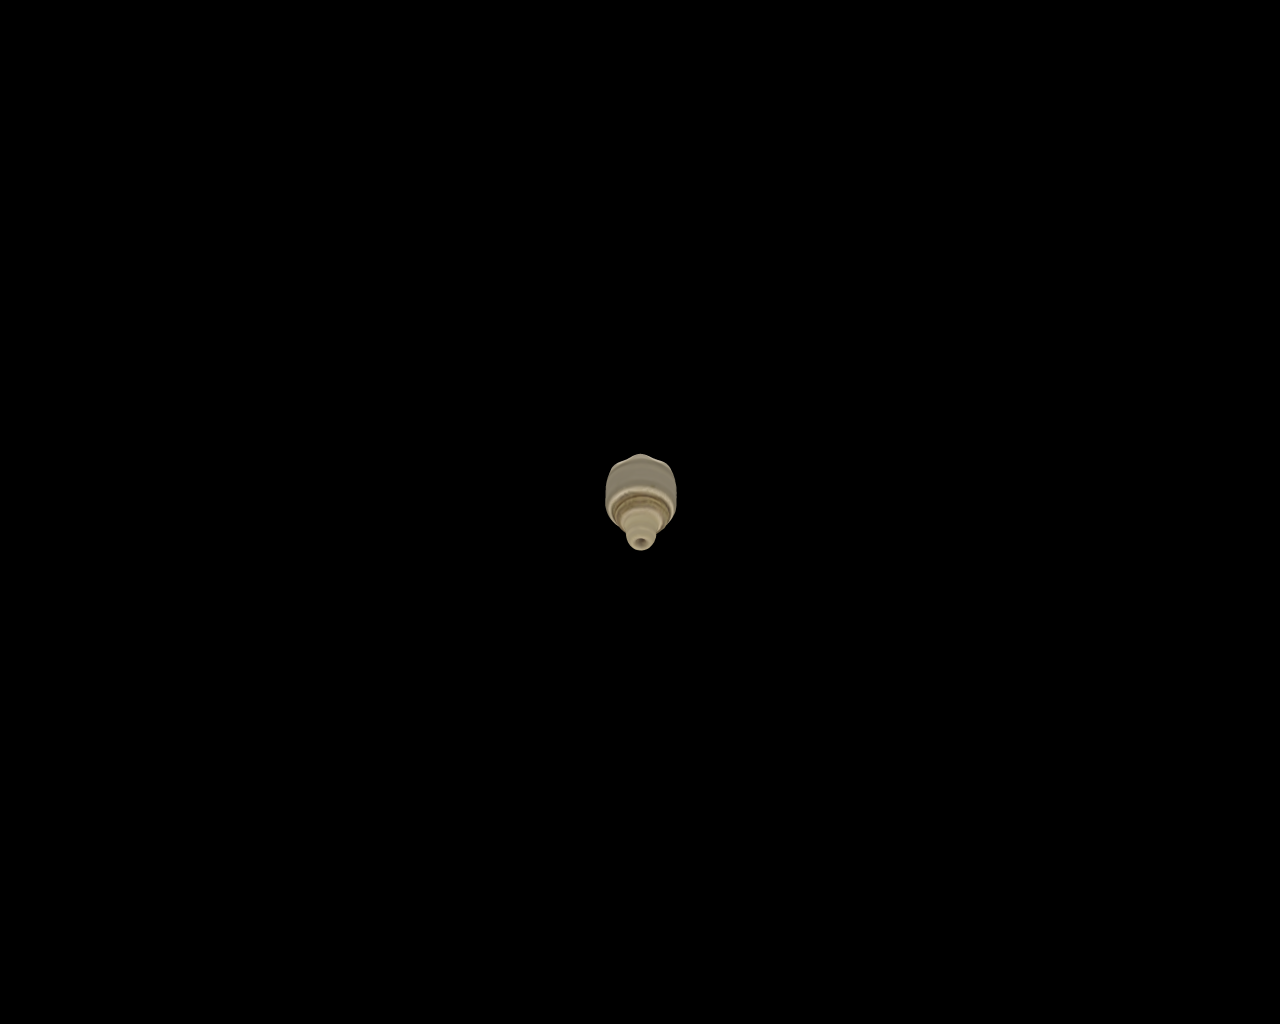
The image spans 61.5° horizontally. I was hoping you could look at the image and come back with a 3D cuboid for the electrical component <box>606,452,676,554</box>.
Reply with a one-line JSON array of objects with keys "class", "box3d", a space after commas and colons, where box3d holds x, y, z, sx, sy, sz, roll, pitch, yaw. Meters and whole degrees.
[{"class": "electrical component", "box3d": [0.001, -0.003, 0.650, 0.043, 0.043, 0.062, 0, 44, 0]}]
